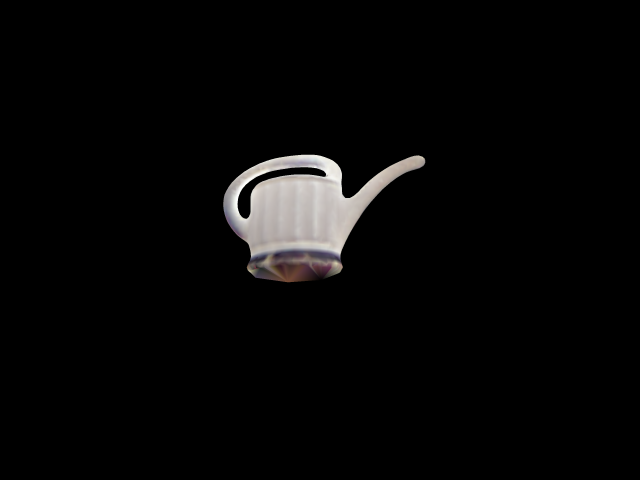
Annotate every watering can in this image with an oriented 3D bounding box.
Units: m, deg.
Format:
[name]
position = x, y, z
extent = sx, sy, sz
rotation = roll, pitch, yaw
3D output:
[watering can]
position = 0.003, -0.043, 0.850
extent = 0.347, 0.228, 0.102
rotation = -4, -20, 11
